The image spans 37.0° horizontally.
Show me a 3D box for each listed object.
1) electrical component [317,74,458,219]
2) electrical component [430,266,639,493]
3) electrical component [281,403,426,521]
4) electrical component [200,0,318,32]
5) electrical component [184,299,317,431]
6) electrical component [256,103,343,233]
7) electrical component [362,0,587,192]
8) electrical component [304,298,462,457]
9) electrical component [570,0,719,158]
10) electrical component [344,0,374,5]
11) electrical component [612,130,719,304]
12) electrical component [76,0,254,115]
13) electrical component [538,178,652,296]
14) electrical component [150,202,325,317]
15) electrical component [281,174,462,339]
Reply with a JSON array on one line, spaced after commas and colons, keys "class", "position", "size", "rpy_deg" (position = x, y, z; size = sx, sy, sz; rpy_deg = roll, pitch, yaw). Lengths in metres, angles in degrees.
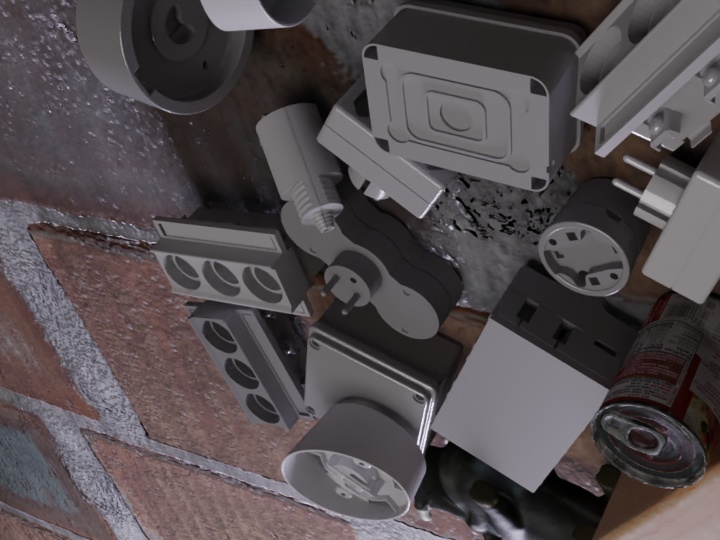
[{"class": "electrical component", "position": [0.016, -0.070, 0.680], "size": [0.083, 0.047, 0.075], "rpy_deg": [37, 145, 1]}, {"class": "electrical component", "position": [0.118, 0.075, 0.738], "size": [0.089, 0.061, 0.150], "rpy_deg": [31, 143, 9]}, {"class": "electrical component", "position": [-0.002, 0.151, 0.821], "size": [0.099, 0.064, 0.099], "rpy_deg": [23, 141, 20]}, {"class": "electrical component", "position": [-0.060, -0.180, 0.588], "size": [0.064, 0.099, 0.099], "rpy_deg": [9, 135, 25]}, {"class": "electrical component", "position": [-0.083, 0.067, 0.899], "size": [0.079, 0.063, 0.121], "rpy_deg": [2, 131, 39]}, {"class": "electrical component", "position": [-0.035, -0.063, 0.703], "size": [0.043, 0.043, 0.081], "rpy_deg": [-35, 72, 53]}, {"class": "electrical component", "position": [0.065, -0.100, 0.598], "size": [0.113, 0.057, 0.078], "rpy_deg": [18, 139, 26]}, {"class": "electrical component", "position": [0.015, 0.086, 0.841], "size": [0.109, 0.056, 0.108], "rpy_deg": [26, 142, 16]}, {"class": "electrical component", "position": [0.159, -0.110, 0.500], "size": [0.063, 0.078, 0.121], "rpy_deg": [21, 147, -15]}, {"class": "electrical component", "position": [0.000, -0.174, 0.589], "size": [0.040, 0.040, 0.046], "rpy_deg": [14, 143, 30]}, {"class": "electrical component", "position": [0.174, -0.038, 0.582], "size": [0.076, 0.047, 0.083], "rpy_deg": [30, 143, 14]}, {"class": "electrical component", "position": [-0.124, -0.154, 0.663], "size": [0.060, 0.108, 0.108], "rpy_deg": [17, 139, 36]}, {"class": "electrical component", "position": [0.139, -0.020, 0.629], "size": [0.055, 0.047, 0.055], "rpy_deg": [23, 141, 20]}, {"class": "electrical component", "position": [-0.090, -0.012, 0.819], "size": [0.121, 0.063, 0.078], "rpy_deg": [8, 134, 35]}, {"class": "electrical component", "position": [0.000, 0.000, 0.747], "size": [0.138, 0.073, 0.052], "rpy_deg": [41, 144, -4]}]
